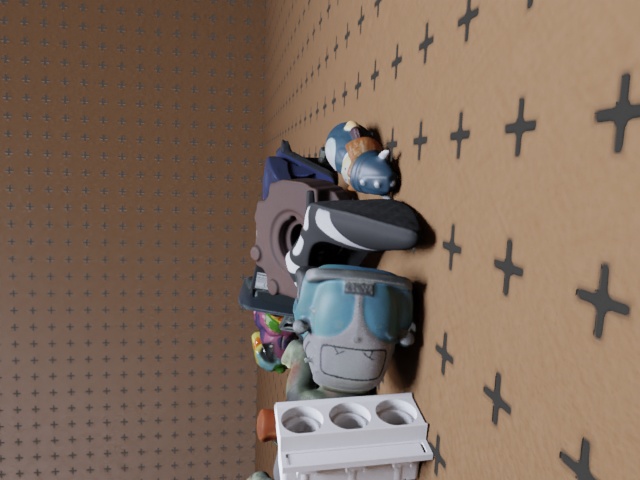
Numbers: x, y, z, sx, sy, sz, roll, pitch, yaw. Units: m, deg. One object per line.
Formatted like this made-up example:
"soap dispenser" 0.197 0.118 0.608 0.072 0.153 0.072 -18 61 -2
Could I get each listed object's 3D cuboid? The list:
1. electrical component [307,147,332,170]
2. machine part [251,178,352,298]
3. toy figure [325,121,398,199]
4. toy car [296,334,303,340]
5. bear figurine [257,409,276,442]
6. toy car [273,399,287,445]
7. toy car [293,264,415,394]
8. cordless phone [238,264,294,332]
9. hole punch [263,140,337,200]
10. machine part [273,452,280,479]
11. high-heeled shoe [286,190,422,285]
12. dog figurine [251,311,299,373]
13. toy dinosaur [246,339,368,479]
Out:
"electrical component" -0.014 -0.115 0.886 0.094 0.063 0.021 103 163 -49
"machine part" -0.024 -0.001 0.728 0.180 0.056 0.179 7 100 45
"toy figure" 0.043 -0.086 0.587 0.064 0.058 0.155 52 -172 -28
"toy car" -0.006 0.142 0.843 0.201 0.056 0.073 107 168 -52
"bear figurine" -0.031 0.349 0.769 0.120 0.132 0.196 101 173 -70
"toy car" -0.044 0.323 0.994 0.089 0.053 0.202 -54 -15 -38
"toy car" 0.023 0.089 0.497 0.161 0.109 0.103 103 175 -64
"cordless phone" -0.077 0.122 0.975 0.184 0.147 0.089 114 163 -60
"hole punch" -0.048 -0.068 0.850 0.092 0.116 0.142 -45 -24 -35
"machine part" -0.040 0.386 0.946 0.243 0.079 0.079 105 163 -51
"high-heeled shoe" 0.025 0.028 0.549 0.249 0.086 0.145 -152 58 -65
"dog figurine" -0.081 0.182 1.134 0.219 0.108 0.191 131 140 -71
"toy dinosaur" 0.008 0.247 0.610 0.192 0.131 0.404 27 110 61
